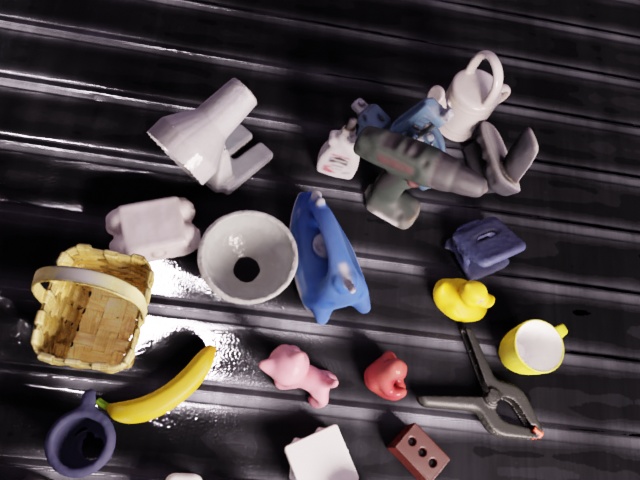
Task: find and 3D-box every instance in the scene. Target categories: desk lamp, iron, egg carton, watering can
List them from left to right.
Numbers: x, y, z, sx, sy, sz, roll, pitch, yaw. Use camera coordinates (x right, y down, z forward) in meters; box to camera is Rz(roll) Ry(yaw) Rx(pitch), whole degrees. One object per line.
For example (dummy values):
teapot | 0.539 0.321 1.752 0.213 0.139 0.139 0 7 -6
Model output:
egg carton | -0.282 -0.014 0.973 0.150 0.069 0.107 -12 70 -14
desk lamp | -0.179 -0.168 0.976 0.118 0.213 0.203 42 67 10
iron | 0.009 0.003 0.974 0.119 0.141 0.258 -14 70 -14
watering can | 0.293 -0.281 1.111 0.173 0.194 0.101 -34 76 -20

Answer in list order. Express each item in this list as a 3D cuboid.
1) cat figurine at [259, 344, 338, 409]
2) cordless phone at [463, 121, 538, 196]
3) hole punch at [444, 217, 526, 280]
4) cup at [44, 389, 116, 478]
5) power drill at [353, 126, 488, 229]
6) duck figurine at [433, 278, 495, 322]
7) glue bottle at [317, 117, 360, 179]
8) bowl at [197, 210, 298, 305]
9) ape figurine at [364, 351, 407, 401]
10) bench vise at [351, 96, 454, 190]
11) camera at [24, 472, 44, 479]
cat figurine | -0.030 0.206 0.895 0.128 0.117 0.067 24 66 1
cordless phone | 0.355 -0.178 1.083 0.094 0.185 0.147 -11 69 -13
hole punch | 0.300 0.008 1.048 0.109 0.091 0.101 -22 72 -17
cup | -0.334 0.281 0.827 0.092 0.095 0.118 3 67 -8
power drill | 0.158 -0.103 1.007 0.229 0.208 0.076 29 66 4
duck figurine | 0.256 0.096 1.006 0.104 0.086 0.077 24 66 2
glue bottle | 0.042 -0.170 1.035 0.078 0.173 0.037 11 66 -4
bowl | -0.122 0.038 0.975 0.167 0.074 0.167 3 67 -8
ape figurine | 0.114 0.217 0.929 0.076 0.092 0.078 8 66 -5
bench vise | 0.146 -0.195 1.037 0.207 0.219 0.121 21 66 0
camera | -0.390 0.396 0.766 0.143 0.101 0.137 26 66 2
